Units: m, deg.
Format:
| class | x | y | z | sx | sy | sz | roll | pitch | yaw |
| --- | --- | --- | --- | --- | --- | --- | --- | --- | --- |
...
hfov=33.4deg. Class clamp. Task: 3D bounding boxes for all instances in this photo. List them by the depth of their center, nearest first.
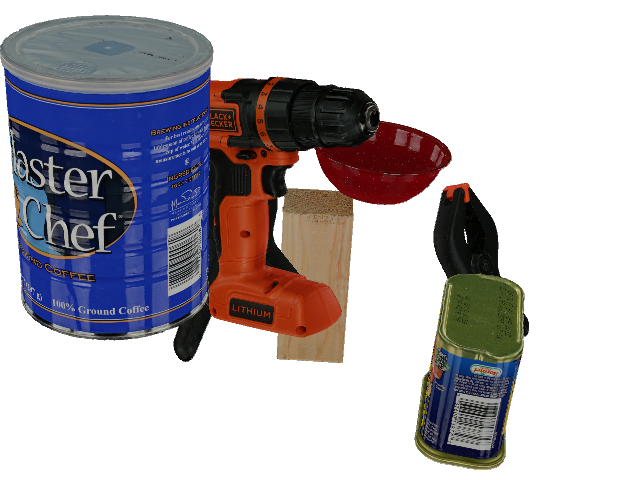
| class | x | y | z | sx | sy | sz | roll | pitch | yaw |
| --- | --- | --- | --- | --- | --- | --- | --- | --- | --- |
| clamp | -0.068 | 0.000 | 0.993 | 0.164 | 0.210 | 0.036 | -4 | 0 | -37 |
| clamp | 0.142 | 0.034 | 1.028 | 0.039 | 0.171 | 0.120 | -15 | 9 | 42 |

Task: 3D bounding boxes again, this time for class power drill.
| class | x | y | z | sx | sy | sz | roll | pitch | yaw |
| --- | --- | --- | --- | --- | --- | --- | --- | --- | --- |
| power drill | -0.030 | -0.027 | 0.783 | 0.185 | 0.188 | 0.057 | 9 | 21 | 38 |

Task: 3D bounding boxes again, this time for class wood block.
| class | x | y | z | sx | sy | sz | roll | pitch | yaw |
| --- | --- | --- | --- | --- | --- | --- | --- | --- | --- |
| wood block | -0.008 | 0.045 | 1.388 | 0.090 | 0.206 | 0.091 | 3 | 23 | -1 |

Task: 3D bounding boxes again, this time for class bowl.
| class | x | y | z | sx | sy | sz | roll | pitch | yaw |
| --- | --- | --- | --- | --- | --- | --- | --- | --- | --- |
| bowl | 0.064 | -0.084 | 1.207 | 0.162 | 0.055 | 0.162 | 6 | 27 | -3 |

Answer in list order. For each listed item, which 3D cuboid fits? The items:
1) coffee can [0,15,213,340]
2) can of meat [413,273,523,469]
| class | x | y | z | sx | sy | sz | roll | pitch | yaw |
| --- | --- | --- | --- | --- | --- | --- | --- | --- | --- |
| coffee can | -0.108 | -0.034 | 0.554 | 0.103 | 0.140 | 0.103 | 3 | 28 | -2 |
| can of meat | 0.096 | 0.079 | 0.678 | 0.057 | 0.084 | 0.102 | 10 | 28 | 6 |
